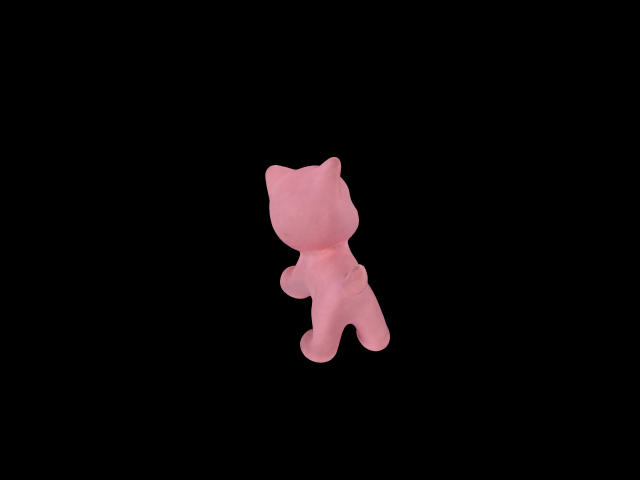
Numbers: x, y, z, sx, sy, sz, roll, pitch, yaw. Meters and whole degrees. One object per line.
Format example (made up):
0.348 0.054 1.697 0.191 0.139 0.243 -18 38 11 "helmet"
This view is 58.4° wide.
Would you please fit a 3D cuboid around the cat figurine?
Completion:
0.004 0.001 0.400 0.067 0.118 0.127 -14 43 -15 "cat figurine"
